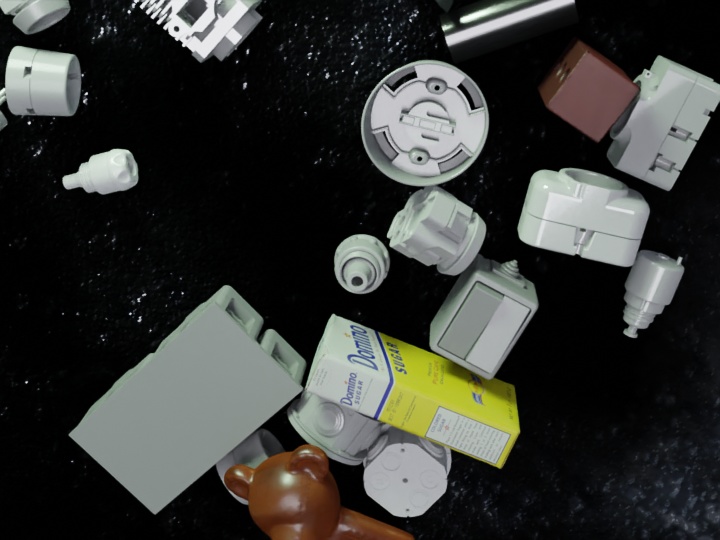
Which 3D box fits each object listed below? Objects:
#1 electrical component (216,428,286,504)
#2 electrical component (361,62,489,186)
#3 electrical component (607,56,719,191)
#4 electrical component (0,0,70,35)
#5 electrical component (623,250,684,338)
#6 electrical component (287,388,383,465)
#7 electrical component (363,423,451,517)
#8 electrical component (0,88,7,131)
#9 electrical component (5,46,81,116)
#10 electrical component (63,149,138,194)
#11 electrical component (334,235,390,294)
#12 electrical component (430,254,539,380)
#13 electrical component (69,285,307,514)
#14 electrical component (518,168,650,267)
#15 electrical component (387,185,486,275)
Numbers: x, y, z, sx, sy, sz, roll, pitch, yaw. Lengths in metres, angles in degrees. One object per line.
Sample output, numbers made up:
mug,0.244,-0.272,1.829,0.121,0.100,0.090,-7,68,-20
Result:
electrical component,-0.096,0.176,0.975,0.047,0.055,0.055,-34,103,11
electrical component,0.053,-0.119,0.856,0.099,0.064,0.099,1,109,4
electrical component,0.236,-0.118,0.849,0.056,0.050,0.089,23,109,-4
electrical component,-0.264,-0.222,0.857,0.066,0.048,0.055,-29,97,13
electrical component,0.241,0.020,0.901,0.040,0.040,0.078,17,109,-1
electrical component,-0.019,0.128,0.939,0.080,0.080,0.051,34,102,-7
electrical component,0.042,0.176,0.965,0.080,0.051,0.080,1,109,4
electrical component,-0.318,-0.121,0.886,0.047,0.083,0.075,42,69,-9
electrical component,-0.257,-0.152,0.876,0.047,0.055,0.055,5,109,-1
electrical component,-0.221,-0.080,0.908,0.061,0.035,0.035,-12,107,11
electrical component,0.000,0.000,0.902,0.048,0.062,0.048,1,108,4
electrical component,0.107,0.035,0.906,0.062,0.061,0.096,28,109,-5
electrical component,-0.150,0.113,0.954,0.186,0.060,0.105,-41,101,16
electrical component,0.183,-0.046,0.876,0.095,0.053,0.059,13,109,0
electrical component,0.066,-0.031,0.884,0.057,0.078,0.058,30,68,-16
